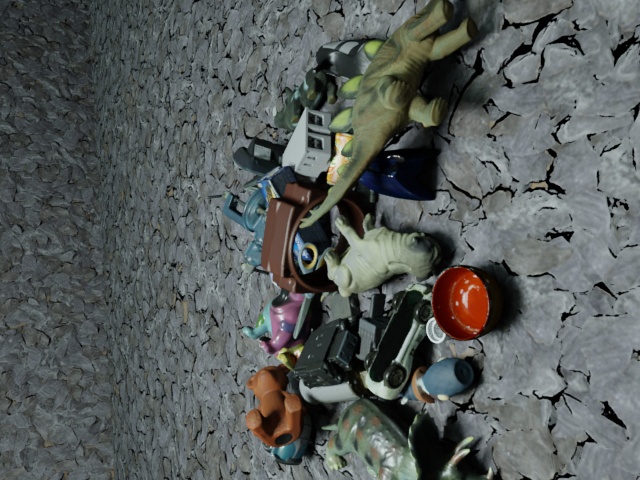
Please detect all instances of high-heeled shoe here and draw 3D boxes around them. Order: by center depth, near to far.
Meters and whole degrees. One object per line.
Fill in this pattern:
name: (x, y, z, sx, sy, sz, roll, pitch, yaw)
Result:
high-heeled shoe: (0.096, -0.350, 1.029, 0.249, 0.145, 0.086, 6, 126, 28)

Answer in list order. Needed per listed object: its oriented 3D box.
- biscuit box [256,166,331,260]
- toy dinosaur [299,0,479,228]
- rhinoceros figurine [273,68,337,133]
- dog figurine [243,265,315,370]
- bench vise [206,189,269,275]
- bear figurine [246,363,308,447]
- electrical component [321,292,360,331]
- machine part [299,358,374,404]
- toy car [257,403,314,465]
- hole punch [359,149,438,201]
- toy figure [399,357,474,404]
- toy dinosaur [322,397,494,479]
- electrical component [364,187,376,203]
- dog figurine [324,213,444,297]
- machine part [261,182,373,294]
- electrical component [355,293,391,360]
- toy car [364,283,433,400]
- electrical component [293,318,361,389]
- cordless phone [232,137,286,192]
biscuit box: (-0.053, -0.053, 1.121, 0.059, 0.063, 0.202, 4, 128, 53)
toy dinosaur: (0.106, -0.219, 0.846, 0.471, 0.105, 0.199, -60, 28, -8)
rhinoceros figurine: (-0.041, -0.304, 1.187, 0.190, 0.073, 0.112, -40, 59, 47)
dog figurine: (-0.046, 0.158, 1.166, 0.219, 0.191, 0.109, -51, 36, -6)
bench vise: (-0.159, -0.042, 1.288, 0.241, 0.129, 0.223, 31, 107, 32)
bear figurine: (-0.099, 0.325, 1.130, 0.196, 0.120, 0.131, -113, 6, -48)
electrical component: (0.039, 0.138, 1.084, 0.078, 0.045, 0.102, -17, 76, 55)
machine part: (0.034, 0.280, 1.062, 0.243, 0.079, 0.079, -29, 66, 52)
toy car: (-0.068, 0.407, 1.195, 0.103, 0.109, 0.162, -42, 41, 18)
hole punch: (0.127, -0.110, 0.917, 0.142, 0.116, 0.092, 19, 112, 54)
toy figure: (0.183, 0.232, 0.870, 0.058, 0.064, 0.154, 44, 142, -3)
toy dinosaur: (0.105, 0.343, 0.922, 0.405, 0.131, 0.192, 20, 101, 55)
electrical component: (0.110, -0.117, 1.012, 0.063, 0.021, 0.094, 6, 94, 54)
dog figurine: (0.113, 0.050, 0.931, 0.191, 0.121, 0.172, 30, 126, 42)
machine part: (-0.002, -0.003, 1.013, 0.087, 0.201, 0.201, 21, 106, 51)
electrical component: (0.111, 0.159, 0.962, 0.048, 0.075, 0.119, 20, 103, 54)
toy car: (0.137, 0.167, 0.906, 0.074, 0.056, 0.201, 21, 84, 58)
electrical component: (0.017, 0.213, 1.015, 0.134, 0.058, 0.115, -30, 30, 49)
cordless phone: (-0.156, -0.161, 1.280, 0.184, 0.146, 0.088, -21, 64, 50)
